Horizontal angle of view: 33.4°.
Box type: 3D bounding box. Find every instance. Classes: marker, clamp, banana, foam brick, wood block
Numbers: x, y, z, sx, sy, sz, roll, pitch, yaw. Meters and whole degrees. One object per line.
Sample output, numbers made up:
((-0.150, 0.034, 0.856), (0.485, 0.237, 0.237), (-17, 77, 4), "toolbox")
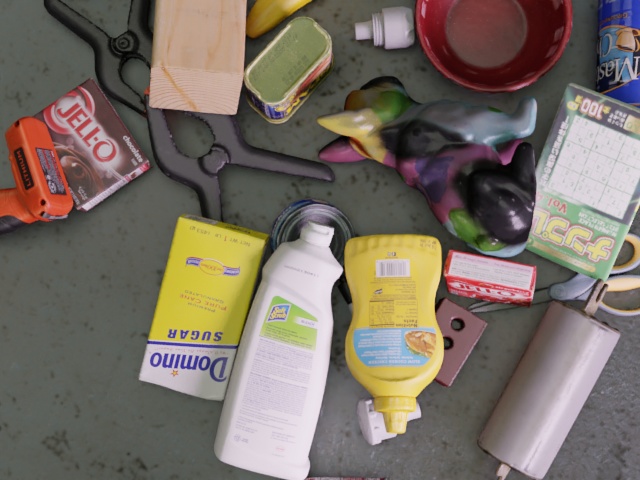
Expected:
((0.050, 0.093, 1.110), (0.020, 0.020, 0.121), (-26, 86, -1), "marker")
((-0.098, -0.085, 1.108), (0.164, 0.036, 0.210), (-37, 96, -4), "clamp")
((0.009, -0.268, 1.125), (0.198, 0.037, 0.069), (-13, 73, 2), "banana")
((0.127, 0.105, 1.092), (0.053, 0.051, 0.078), (31, 87, 3), "foam brick")
((-0.218, -0.206, 1.127), (0.120, 0.039, 0.171), (-15, 86, 1), "clamp")
((-0.121, -0.241, 1.073), (0.090, 0.091, 0.206), (4, 71, -9), "wood block")

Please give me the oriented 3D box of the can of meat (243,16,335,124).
((-0.032, -0.176, 1.099), (0.057, 0.084, 0.102), (42, 87, 3), "can of meat")

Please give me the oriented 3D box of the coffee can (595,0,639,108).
((0.333, -0.183, 1.084), (0.103, 0.103, 0.140), (3, 86, 1), "coffee can")

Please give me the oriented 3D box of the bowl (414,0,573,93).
((0.177, -0.228, 1.114), (0.162, 0.055, 0.162), (0, 86, 1), "bowl")

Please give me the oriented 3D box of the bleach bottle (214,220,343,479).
((-0.027, 0.106, 1.062), (0.102, 0.068, 0.251), (16, 97, -8), "bleach bottle")

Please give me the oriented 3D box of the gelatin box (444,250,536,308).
((0.171, 0.041, 1.076), (0.089, 0.073, 0.030), (10, 76, 13), "gelatin box")

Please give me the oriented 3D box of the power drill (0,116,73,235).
((-0.359, -0.057, 1.093), (0.188, 0.057, 0.184), (-22, 87, 16), "power drill")

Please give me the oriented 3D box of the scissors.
((0.256, 0.035, 1.113), (0.202, 0.016, 0.096), (4, 85, 1), "scissors")

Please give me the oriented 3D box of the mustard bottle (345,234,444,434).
((0.073, 0.092, 1.045), (0.096, 0.058, 0.191), (-1, 75, 4), "mustard bottle")

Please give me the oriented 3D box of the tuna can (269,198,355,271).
((-0.007, 0.001, 1.097), (0.086, 0.034, 0.086), (-2, 101, -13), "tuna can")

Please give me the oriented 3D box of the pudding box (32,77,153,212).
((-0.244, -0.099, 1.119), (0.090, 0.039, 0.113), (-35, 86, -2), "pudding box")

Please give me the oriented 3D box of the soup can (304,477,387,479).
((0.017, 0.274, 1.073), (0.102, 0.068, 0.068), (0, 86, 1), "soup can")

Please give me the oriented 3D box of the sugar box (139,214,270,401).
((-0.118, 0.069, 1.084), (0.093, 0.048, 0.176), (15, 98, 2), "sugar box")
